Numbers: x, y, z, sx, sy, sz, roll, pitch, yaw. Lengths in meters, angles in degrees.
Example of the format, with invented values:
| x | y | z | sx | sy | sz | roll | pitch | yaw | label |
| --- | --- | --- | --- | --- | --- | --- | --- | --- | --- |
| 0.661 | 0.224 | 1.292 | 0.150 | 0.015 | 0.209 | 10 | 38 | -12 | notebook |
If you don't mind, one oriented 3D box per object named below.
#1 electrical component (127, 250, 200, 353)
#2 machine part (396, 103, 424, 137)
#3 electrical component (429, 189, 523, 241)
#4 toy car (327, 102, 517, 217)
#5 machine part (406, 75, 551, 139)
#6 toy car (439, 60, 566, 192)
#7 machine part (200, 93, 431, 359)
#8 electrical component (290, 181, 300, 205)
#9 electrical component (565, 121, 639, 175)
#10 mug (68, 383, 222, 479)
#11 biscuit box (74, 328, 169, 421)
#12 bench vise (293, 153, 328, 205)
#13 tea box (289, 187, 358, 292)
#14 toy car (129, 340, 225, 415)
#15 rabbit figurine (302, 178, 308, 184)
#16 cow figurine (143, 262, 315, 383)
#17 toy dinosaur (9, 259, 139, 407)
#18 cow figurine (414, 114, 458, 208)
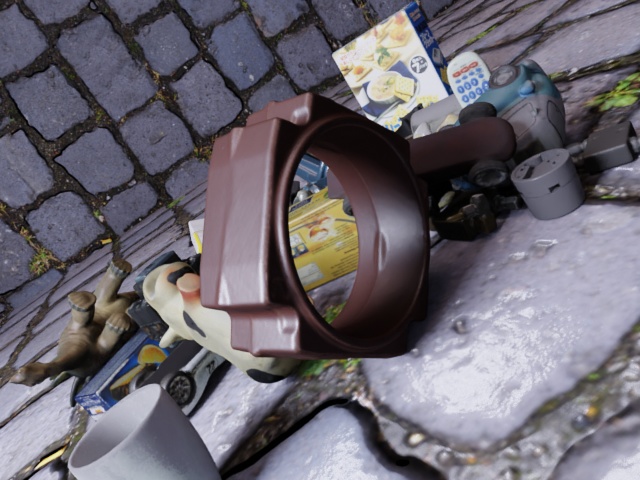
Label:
| x | y | z | sx | sy | sz | roll | pitch | yaw | label |
| --- | --- | --- | --- | --- | --- | --- | --- | --- | --- |
| -0.182 | 0.084 | 0.712 | 0.058 | 0.134 | 0.115 | -19 | 24 | 40 | electrical component |
| 0.137 | -0.164 | 0.922 | 0.139 | 0.084 | 0.039 | -39 | 38 | 11 | machine part |
| 0.152 | -0.031 | 0.573 | 0.078 | 0.045 | 0.102 | -39 | 18 | -13 | electrical component |
| 0.104 | -0.080 | 0.574 | 0.202 | 0.053 | 0.089 | -15 | 62 | 20 | toy car |
| 0.227 | -0.191 | 0.814 | 0.243 | 0.079 | 0.079 | -20 | 22 | 39 | machine part |
| 0.214 | -0.115 | 0.604 | 0.161 | 0.109 | 0.103 | -41 | 34 | 6 | toy car |
| 0.008 | -0.003 | 0.447 | 0.087 | 0.201 | 0.201 | -9 | 74 | 43 | machine part |
| -0.073 | -0.081 | 0.961 | 0.075 | 0.047 | 0.119 | 0 | 37 | -5 | electrical component |
| 0.290 | -0.094 | 0.536 | 0.094 | 0.021 | 0.063 | -19 | 22 | 44 | electrical component |
| -0.124 | 0.174 | 0.417 | 0.081 | 0.107 | 0.110 | -34 | 14 | -4 | mug |
| -0.228 | 0.155 | 0.726 | 0.063 | 0.059 | 0.203 | -21 | 22 | 39 | biscuit box |
| 0.008 | -0.101 | 0.819 | 0.241 | 0.128 | 0.224 | 32 | 53 | 33 | bench vise |
| -0.001 | -0.002 | 0.682 | 0.170 | 0.098 | 0.068 | -25 | 20 | 22 | tea box |
| -0.144 | 0.139 | 0.629 | 0.074 | 0.056 | 0.202 | -11 | 25 | 37 | toy car |
| -0.006 | -0.164 | 0.997 | 0.122 | 0.173 | 0.162 | -45 | 25 | -21 | rabbit figurine |
| -0.101 | 0.078 | 0.549 | 0.195 | 0.127 | 0.085 | 25 | 45 | 24 | cow figurine |
| -0.332 | 0.131 | 0.835 | 0.198 | 0.105 | 0.471 | -50 | 2 | 10 | toy dinosaur |
| 0.154 | -0.099 | 0.696 | 0.167 | 0.098 | 0.068 | -39 | -26 | -22 | cow figurine |
